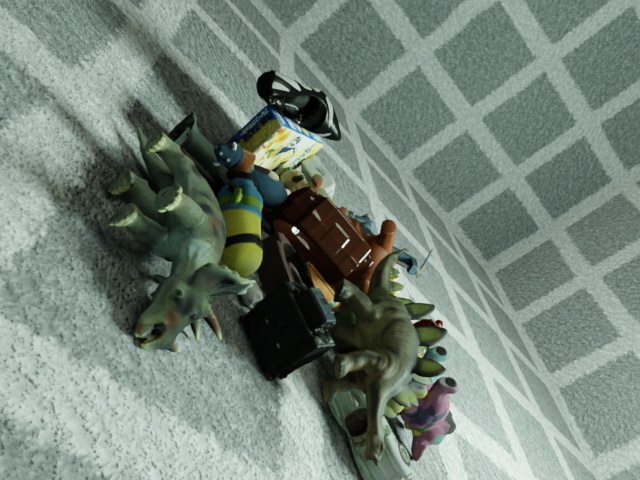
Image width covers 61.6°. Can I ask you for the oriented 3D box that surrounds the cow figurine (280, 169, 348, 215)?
[{"bbox_3d":[-0.023,-0.085,1.217,0.195,0.085,0.127,52,-25,20],"label":"cow figurine"}]

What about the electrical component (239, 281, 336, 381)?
[{"bbox_3d":[-0.042,0.128,0.799,0.058,0.134,0.115,10,45,-60],"label":"electrical component"}]

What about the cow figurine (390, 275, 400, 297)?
[{"bbox_3d":[0.160,0.155,1.327,0.167,0.068,0.098,-77,170,-64],"label":"cow figurine"}]

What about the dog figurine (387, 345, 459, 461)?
[{"bbox_3d":[0.165,0.304,0.977,0.192,0.219,0.109,1,34,-10],"label":"dog figurine"}]

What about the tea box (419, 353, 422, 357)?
[{"bbox_3d":[0.142,0.201,1.163,0.068,0.098,0.170,36,27,-40],"label":"tea box"}]

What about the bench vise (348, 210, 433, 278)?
[{"bbox_3d":[0.153,0.025,1.360,0.241,0.128,0.224,24,21,-6],"label":"bench vise"}]

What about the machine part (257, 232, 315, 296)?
[{"bbox_3d":[-0.055,0.074,0.933,0.179,0.056,0.179,63,8,-15],"label":"machine part"}]

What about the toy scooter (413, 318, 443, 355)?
[{"bbox_3d":[0.222,0.236,1.231,0.075,0.135,0.184,54,20,-1],"label":"toy scooter"}]

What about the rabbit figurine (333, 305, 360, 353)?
[{"bbox_3d":[0.085,0.176,1.033,0.170,0.121,0.159,42,15,-36],"label":"rabbit figurine"}]

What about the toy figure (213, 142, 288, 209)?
[{"bbox_3d":[-0.125,-0.117,0.949,0.154,0.064,0.058,44,-2,-24],"label":"toy figure"}]

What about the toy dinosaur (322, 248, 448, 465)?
[{"bbox_3d":[0.106,0.150,0.903,0.198,0.105,0.472,18,41,-10],"label":"toy dinosaur"}]

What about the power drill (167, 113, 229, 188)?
[{"bbox_3d":[-0.190,-0.122,0.984,0.207,0.086,0.232,38,27,-27],"label":"power drill"}]

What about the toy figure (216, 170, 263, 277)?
[{"bbox_3d":[-0.132,-0.028,0.870,0.082,0.089,0.180,32,55,-42],"label":"toy figure"}]

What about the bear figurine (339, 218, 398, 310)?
[{"bbox_3d":[0.100,0.064,1.156,0.131,0.120,0.196,80,20,-46],"label":"bear figurine"}]

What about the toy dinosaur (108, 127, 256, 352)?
[{"bbox_3d":[-0.192,-0.027,0.766,0.192,0.131,0.405,55,10,-37],"label":"toy dinosaur"}]

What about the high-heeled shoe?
[{"bbox_3d":[-0.031,-0.262,1.111,0.248,0.086,0.145,36,27,-29],"label":"high-heeled shoe"}]

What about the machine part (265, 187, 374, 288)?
[{"bbox_3d":[-0.002,-0.003,1.052,0.201,0.087,0.201,49,-19,-12],"label":"machine part"}]

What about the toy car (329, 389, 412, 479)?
[{"bbox_3d":[0.075,0.302,0.858,0.056,0.073,0.202,27,31,-60],"label":"toy car"}]
